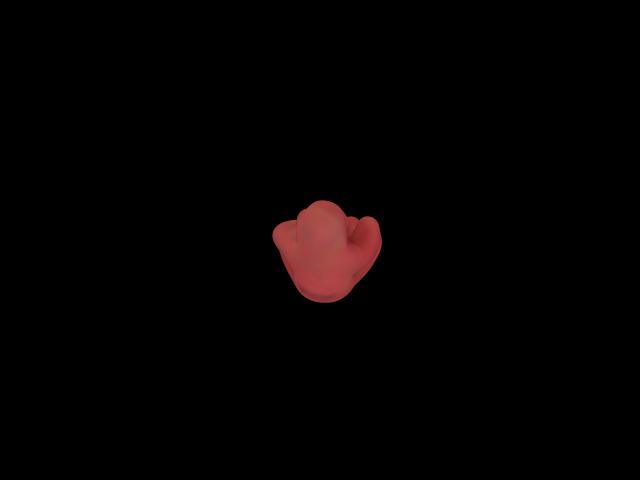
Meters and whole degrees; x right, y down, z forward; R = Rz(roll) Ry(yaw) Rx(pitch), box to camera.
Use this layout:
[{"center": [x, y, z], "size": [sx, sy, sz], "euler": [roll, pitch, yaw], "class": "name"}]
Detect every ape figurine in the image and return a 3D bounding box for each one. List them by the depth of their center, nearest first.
[{"center": [0.004, 0.001, 0.400], "size": [0.077, 0.092, 0.076], "euler": [17, 75, 5], "class": "ape figurine"}]
